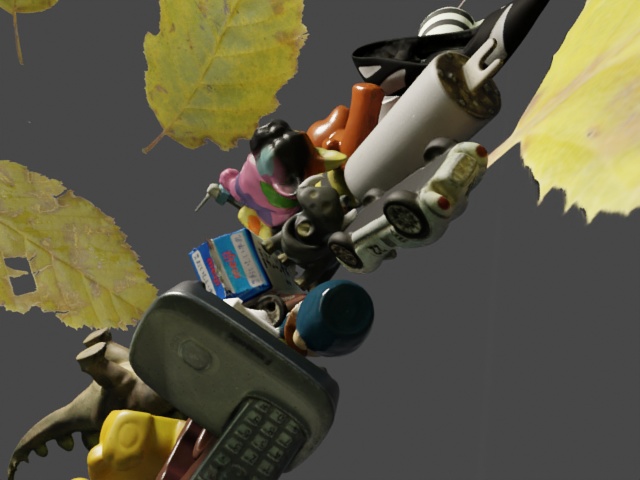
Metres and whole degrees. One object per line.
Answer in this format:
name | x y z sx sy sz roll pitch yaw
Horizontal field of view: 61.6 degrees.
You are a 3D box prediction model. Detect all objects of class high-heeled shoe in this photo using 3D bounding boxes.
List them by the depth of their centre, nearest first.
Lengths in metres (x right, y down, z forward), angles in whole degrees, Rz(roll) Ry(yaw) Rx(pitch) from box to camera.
high-heeled shoe | 0.135 -0.234 0.617 0.086 0.145 0.248 -59 7 -26

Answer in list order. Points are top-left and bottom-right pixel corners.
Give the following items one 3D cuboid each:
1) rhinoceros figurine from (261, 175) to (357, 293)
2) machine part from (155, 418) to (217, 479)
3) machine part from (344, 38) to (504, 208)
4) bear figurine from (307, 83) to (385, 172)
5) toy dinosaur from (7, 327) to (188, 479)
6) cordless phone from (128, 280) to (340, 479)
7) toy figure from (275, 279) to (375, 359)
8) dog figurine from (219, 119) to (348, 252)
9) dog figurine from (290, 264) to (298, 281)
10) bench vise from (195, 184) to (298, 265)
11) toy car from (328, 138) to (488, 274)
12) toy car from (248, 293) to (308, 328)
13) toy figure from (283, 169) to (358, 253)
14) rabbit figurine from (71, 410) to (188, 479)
rhinoceros figurine | -0.001 -0.002 0.606 0.112 0.073 0.190 -40 -16 -9
machine part | -0.085 0.180 0.496 0.179 0.056 0.179 -52 9 11
machine part | 0.095 -0.101 0.539 0.243 0.079 0.079 -45 12 50
bear figurine | 0.046 -0.145 0.724 0.196 0.120 0.131 47 122 59
toy dinosaur | -0.276 0.225 0.790 0.472 0.198 0.105 -21 12 6
cordless phone | -0.089 0.136 0.367 0.184 0.146 0.088 -55 -1 -9
toy figure | -0.001 0.072 0.450 0.154 0.064 0.058 132 133 -68
dog figurine | -0.037 -0.062 0.688 0.108 0.191 0.219 -36 20 -19
dog figurine | -0.083 0.066 0.886 0.172 0.121 0.190 -15 5 22
bench vise | -0.110 -0.051 1.046 0.129 0.240 0.224 -47 26 27
toy car | 0.067 -0.020 0.448 0.073 0.056 0.202 -51 6 -24
toy car | -0.092 0.113 0.606 0.202 0.053 0.089 -37 -20 16
toy figure | 0.002 -0.043 0.848 0.180 0.082 0.089 -45 37 14
rabbit figurine | -0.211 0.275 0.577 0.162 0.121 0.173 -17 61 37
